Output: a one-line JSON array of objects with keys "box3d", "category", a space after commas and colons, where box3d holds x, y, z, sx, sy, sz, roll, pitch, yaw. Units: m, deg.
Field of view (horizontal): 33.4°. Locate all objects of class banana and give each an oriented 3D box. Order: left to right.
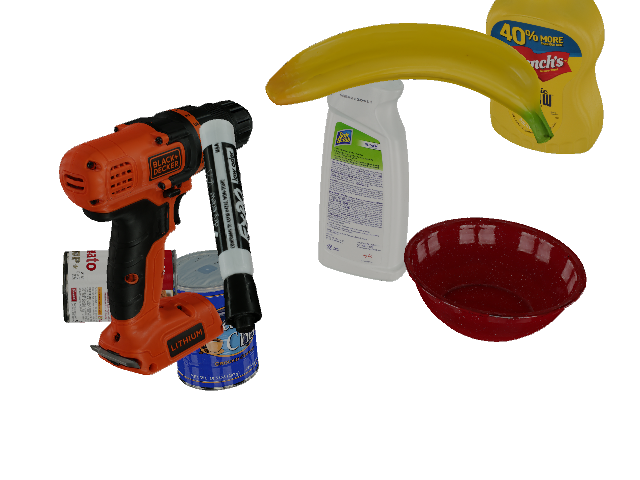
[{"box3d": [0.064, -0.113, 0.709, 0.197, 0.069, 0.037, 7, -20, -7], "category": "banana"}]

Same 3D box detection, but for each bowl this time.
[{"box3d": [0.153, 0.042, 0.959, 0.162, 0.055, 0.162, 3, 32, -2], "category": "bowl"}]

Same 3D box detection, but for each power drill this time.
[{"box3d": [-0.115, -0.006, 0.815, 0.057, 0.188, 0.184, 15, 27, 34], "category": "power drill"}]

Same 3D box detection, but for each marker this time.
[{"box3d": [-0.047, -0.009, 0.560, 0.020, 0.121, 0.020, -9, -26, -4], "category": "marker"}]

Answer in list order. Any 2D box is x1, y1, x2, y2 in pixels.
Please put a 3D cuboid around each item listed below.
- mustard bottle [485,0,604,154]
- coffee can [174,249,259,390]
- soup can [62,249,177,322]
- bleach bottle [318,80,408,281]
[{"box3d": [0.186, -0.161, 0.885, 0.096, 0.191, 0.058, 20, 54, 28], "category": "mustard bottle"}, {"box3d": [-0.131, 0.096, 1.299, 0.103, 0.140, 0.103, -3, 25, 1], "category": "coffee can"}, {"box3d": [-0.185, 0.043, 0.989, 0.102, 0.068, 0.068, 0, 0, -10], "category": "soup can"}, {"box3d": [0.052, -0.082, 1.111, 0.103, 0.251, 0.068, 12, 33, 13], "category": "bleach bottle"}]
